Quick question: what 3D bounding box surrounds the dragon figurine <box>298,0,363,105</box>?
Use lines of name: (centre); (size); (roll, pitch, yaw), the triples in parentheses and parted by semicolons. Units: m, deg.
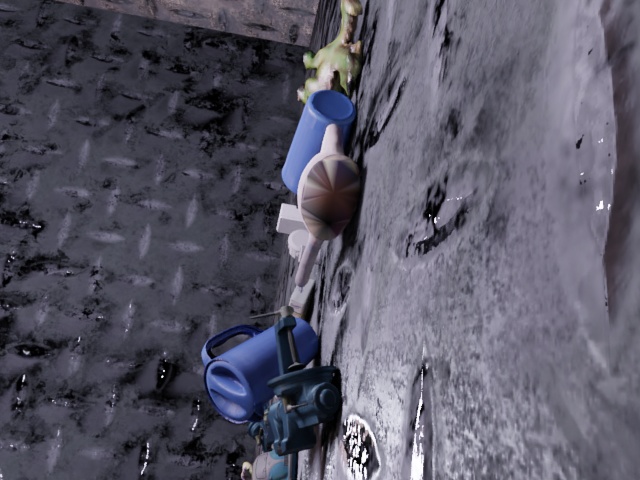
dragon figurine: (0.032, -0.372, 1.207); (0.122, 0.407, 0.245); (6, 9, -14)

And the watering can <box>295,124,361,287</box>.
watering can: (0.003, -0.050, 0.992); (0.104, 0.345, 0.226); (9, 9, -7)

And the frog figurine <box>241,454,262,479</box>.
frog figurine: (-0.136, 0.653, 1.399); (0.122, 0.140, 0.158); (-30, -25, 18)
